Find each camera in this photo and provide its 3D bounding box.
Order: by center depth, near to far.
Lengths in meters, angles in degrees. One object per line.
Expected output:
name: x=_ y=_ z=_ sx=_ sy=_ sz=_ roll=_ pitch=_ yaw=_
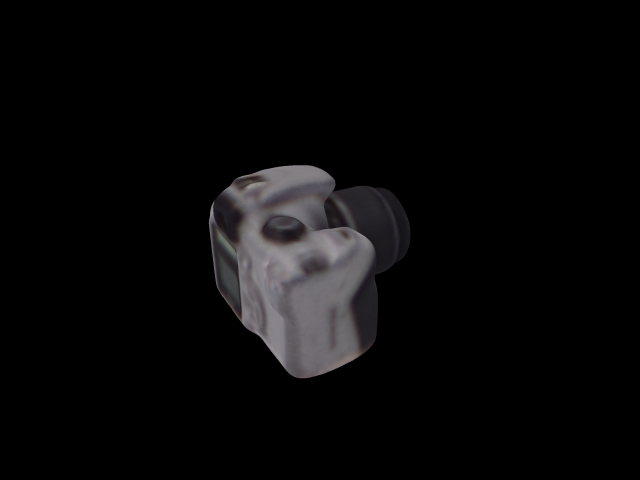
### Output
camera: x=0.004 y=0.001 z=0.400 sx=0.137 sy=0.101 sz=0.142 roll=-15 pitch=32 yaw=-27
